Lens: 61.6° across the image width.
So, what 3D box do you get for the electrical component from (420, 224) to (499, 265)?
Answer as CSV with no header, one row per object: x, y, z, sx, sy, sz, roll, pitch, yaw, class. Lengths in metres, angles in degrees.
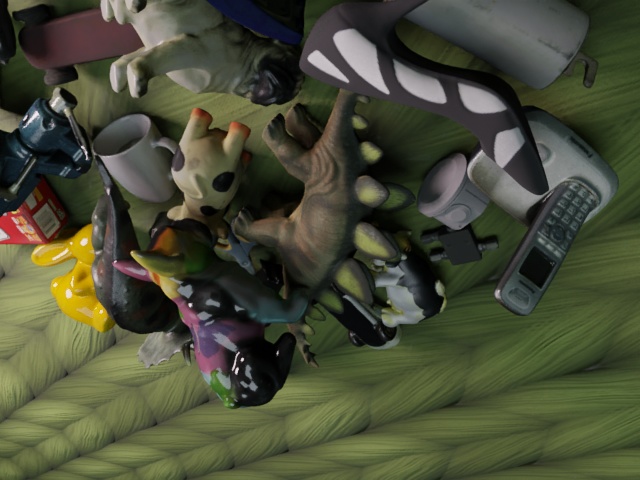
0.185,0.003,0.712,0.094,0.021,0.063,-13,128,28,electrical component

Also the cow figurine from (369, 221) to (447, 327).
0.113,0.044,0.738,0.098,0.068,0.167,-7,127,27,cow figurine

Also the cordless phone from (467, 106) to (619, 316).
0.205,-0.027,0.555,0.146,0.184,0.089,34,170,-17,cordless phone

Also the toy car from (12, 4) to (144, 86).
-0.253,-0.228,0.601,0.202,0.053,0.089,-2,121,23,toy car

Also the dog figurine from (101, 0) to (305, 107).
-0.105,-0.217,0.530,0.190,0.121,0.172,-12,124,-30,dog figurine

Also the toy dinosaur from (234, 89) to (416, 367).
-0.001,-0.002,0.670,0.199,0.105,0.470,30,136,11,toy dinosaur

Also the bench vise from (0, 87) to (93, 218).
-0.409,-0.116,0.640,0.224,0.129,0.240,-30,152,27,bench vise

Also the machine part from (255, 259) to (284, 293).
-0.089,0.084,0.857,0.084,0.039,0.138,16,140,-11,machine part

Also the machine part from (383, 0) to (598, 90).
0.147,-0.206,0.480,0.243,0.079,0.079,24,135,-7,machine part

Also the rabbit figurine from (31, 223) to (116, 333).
-0.370,0.037,0.878,0.162,0.122,0.173,28,122,2,rabbit figurine

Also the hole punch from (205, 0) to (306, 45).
-0.057,-0.241,0.477,0.116,0.142,0.092,5,139,-3,hole punch

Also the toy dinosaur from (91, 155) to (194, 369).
-0.247,0.065,0.755,0.131,0.192,0.404,-4,155,9,toy dinosaur

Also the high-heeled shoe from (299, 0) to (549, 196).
0.096,-0.111,0.488,0.145,0.086,0.248,-26,113,30,high-heeled shoe

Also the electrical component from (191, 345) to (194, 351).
-0.177,0.178,0.974,0.134,0.058,0.114,20,134,-2,electrical component

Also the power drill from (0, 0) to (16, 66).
-0.317,-0.284,0.500,0.208,0.086,0.231,20,131,48,power drill

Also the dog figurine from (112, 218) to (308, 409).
-0.138,0.082,0.630,0.219,0.191,0.108,27,157,-27,dog figurine

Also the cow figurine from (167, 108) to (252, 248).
-0.138,-0.065,0.668,0.085,0.127,0.195,24,167,-3,cow figurine

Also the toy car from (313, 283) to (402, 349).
0.047,0.103,0.832,0.073,0.056,0.201,-23,122,41,toy car

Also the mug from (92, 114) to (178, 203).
-0.221,-0.101,0.704,0.110,0.081,0.107,-3,143,16,mug
